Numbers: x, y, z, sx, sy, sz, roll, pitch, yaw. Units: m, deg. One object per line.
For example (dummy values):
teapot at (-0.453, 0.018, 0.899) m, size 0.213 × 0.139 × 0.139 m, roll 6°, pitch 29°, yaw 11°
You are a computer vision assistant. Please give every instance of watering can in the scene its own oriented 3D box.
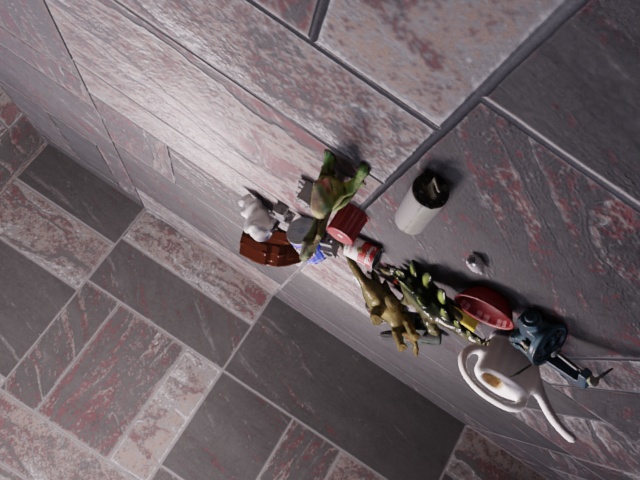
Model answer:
watering can at (0.558, 0.386, 1.431) m, size 0.349 × 0.229 × 0.101 m, roll 29°, pitch 144°, yaw 14°

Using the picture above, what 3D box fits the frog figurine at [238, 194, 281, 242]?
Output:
frog figurine at (-0.219, -0.074, 1.754) m, size 0.159 × 0.140 × 0.120 m, roll 32°, pitch 138°, yaw -1°

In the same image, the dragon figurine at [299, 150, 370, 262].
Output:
dragon figurine at (0.004, -0.060, 1.191) m, size 0.122 × 0.246 × 0.403 m, roll 27°, pitch 160°, yaw 6°
